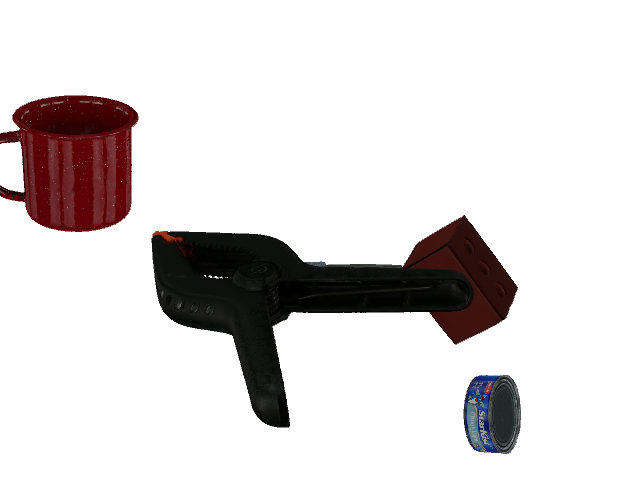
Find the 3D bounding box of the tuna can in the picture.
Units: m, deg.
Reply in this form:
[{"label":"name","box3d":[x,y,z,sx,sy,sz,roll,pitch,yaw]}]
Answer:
[{"label":"tuna can","box3d":[0.189,0.190,1.172,0.034,0.086,0.086,-3,-2,32]}]

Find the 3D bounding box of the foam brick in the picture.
[{"label":"foam brick","box3d":[0.110,0.032,0.846,0.051,0.078,0.053,-32,11,32]}]

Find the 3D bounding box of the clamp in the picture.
[{"label":"clamp","box3d":[-0.024,0.031,0.648,0.164,0.036,0.210,-22,31,-32]}]

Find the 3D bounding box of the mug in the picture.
[{"label":"mug","box3d":[-0.198,-0.057,0.818,0.117,0.081,0.093,-5,28,-19]}]

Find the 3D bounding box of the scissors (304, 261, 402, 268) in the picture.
[{"label":"scissors","box3d":[-0.013,0.038,1.156,0.202,0.016,0.096,5,22,5]}]
